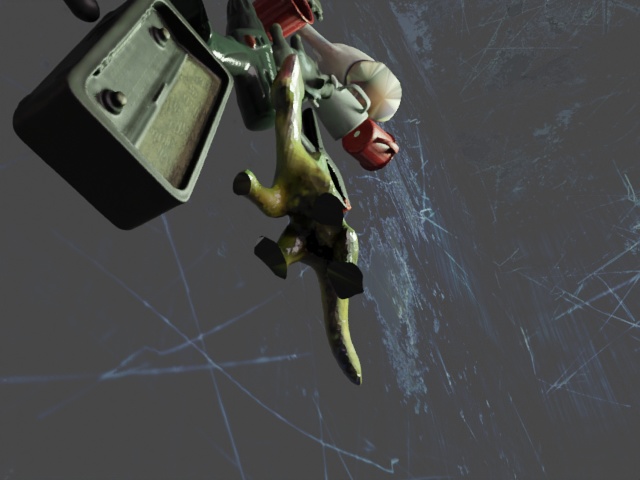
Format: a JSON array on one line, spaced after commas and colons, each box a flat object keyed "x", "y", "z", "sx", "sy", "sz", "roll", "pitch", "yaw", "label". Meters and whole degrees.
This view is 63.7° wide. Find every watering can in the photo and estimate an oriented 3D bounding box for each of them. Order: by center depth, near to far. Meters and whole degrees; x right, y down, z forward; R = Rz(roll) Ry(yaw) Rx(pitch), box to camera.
[{"x": 0.043, "y": -0.363, "z": 1.071, "sx": 0.343, "sy": 0.103, "sz": 0.228, "roll": 33, "pitch": 12, "yaw": -41, "label": "watering can"}]

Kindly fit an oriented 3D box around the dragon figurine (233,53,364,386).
[{"x": 0.002, "y": -0.034, "z": 0.685, "sx": 0.248, "sy": 0.122, "sz": 0.403, "roll": -72, "pitch": 149, "yaw": -60, "label": "dragon figurine"}]
